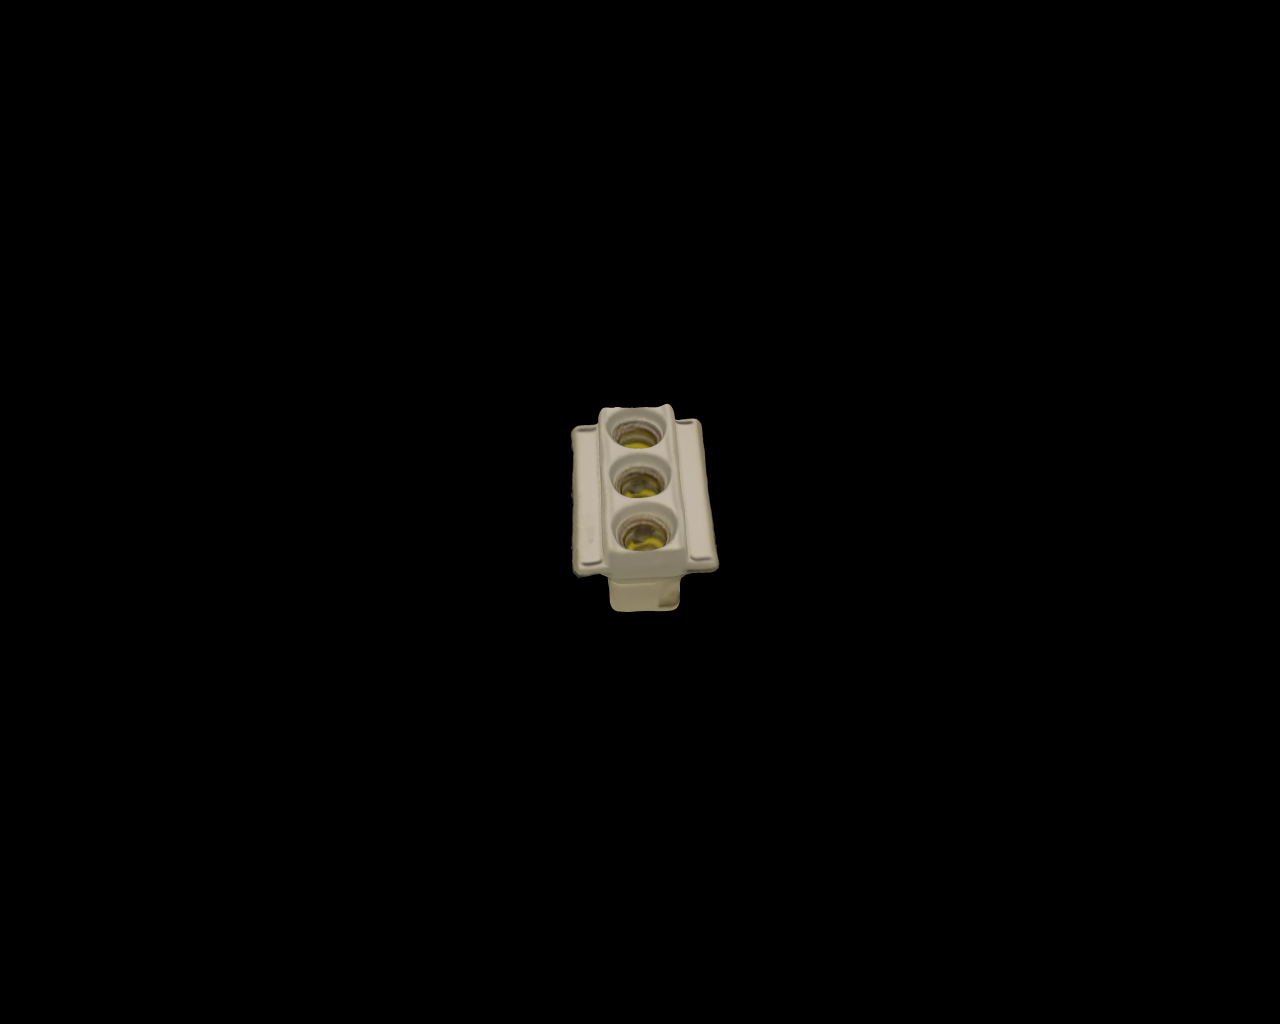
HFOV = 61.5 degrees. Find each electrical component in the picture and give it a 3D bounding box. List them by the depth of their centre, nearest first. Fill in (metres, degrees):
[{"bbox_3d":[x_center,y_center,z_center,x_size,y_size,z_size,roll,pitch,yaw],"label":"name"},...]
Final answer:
[{"bbox_3d":[0.001,-0.003,0.650,0.079,0.121,0.063,-2,-43,-2],"label":"electrical component"}]
